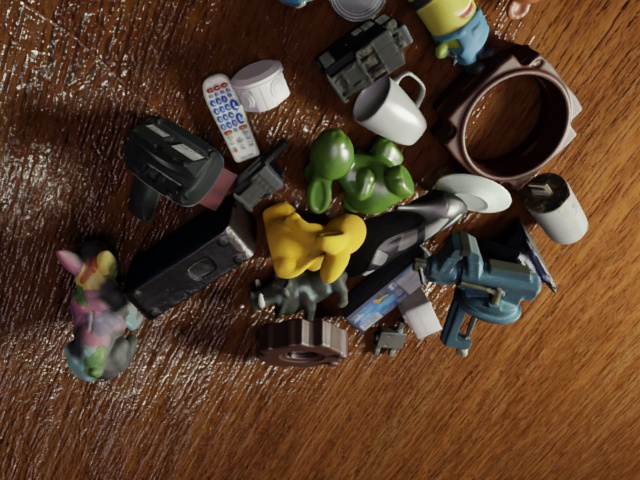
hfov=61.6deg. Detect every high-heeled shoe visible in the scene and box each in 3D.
[{"bbox_3d":[0.149,-0.005,0.968,0.145,0.086,0.248,0,149,-28],"label":"high-heeled shoe"}]

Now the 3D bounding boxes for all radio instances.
[{"bbox_3d":[-0.216,0.029,0.898,0.230,0.131,0.073,-33,118,10],"label":"radio"}]

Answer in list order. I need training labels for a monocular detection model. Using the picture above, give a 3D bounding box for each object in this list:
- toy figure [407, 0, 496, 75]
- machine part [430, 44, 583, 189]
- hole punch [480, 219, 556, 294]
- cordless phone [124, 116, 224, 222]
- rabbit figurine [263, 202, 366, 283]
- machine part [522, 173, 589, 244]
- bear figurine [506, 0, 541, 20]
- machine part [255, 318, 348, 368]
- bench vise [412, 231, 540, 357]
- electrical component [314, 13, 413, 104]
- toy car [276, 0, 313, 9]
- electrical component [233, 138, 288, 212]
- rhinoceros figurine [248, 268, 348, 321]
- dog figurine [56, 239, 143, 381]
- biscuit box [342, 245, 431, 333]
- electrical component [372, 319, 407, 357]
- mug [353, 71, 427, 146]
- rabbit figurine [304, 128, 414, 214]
[{"bbox_3d":[0.189,-0.327,0.787,0.089,0.082,0.180,-8,138,37],"label":"toy figure"},{"bbox_3d":[0.303,-0.196,0.880,0.201,0.087,0.201,37,108,-27],"label":"machine part"},{"bbox_3d":[0.374,0.040,1.018,0.092,0.116,0.142,-28,121,17],"label":"hole punch"},{"bbox_3d":[-0.242,-0.083,0.839,0.147,0.089,0.184,33,124,10],"label":"cordless phone"},{"bbox_3d":[-0.002,-0.003,0.908,0.173,0.162,0.121,-12,110,-8],"label":"rabbit figurine"},{"bbox_3d":[0.421,-0.052,0.954,0.079,0.079,0.243,-41,142,15],"label":"machine part"},{"bbox_3d":[0.274,-0.403,0.732,0.120,0.132,0.195,-33,114,16],"label":"bear figurine"},{"bbox_3d":[-0.035,0.201,1.026,0.179,0.056,0.179,0,153,0],"label":"machine part"},{"bbox_3d":[0.262,0.111,0.965,0.224,0.129,0.240,5,121,-7],"label":"bench vise"},{"bbox_3d":[0.065,-0.269,0.780,0.134,0.115,0.058,-32,122,12],"label":"electrical component"},{"bbox_3d":[-0.015,-0.391,0.702,0.109,0.103,0.161,34,115,6],"label":"toy car"},{"bbox_3d":[-0.088,-0.110,0.874,0.119,0.075,0.047,-40,119,10],"label":"electrical component"},{"bbox_3d":[-0.038,0.094,1.000,0.190,0.073,0.111,-18,123,1],"label":"rhinoceros figurine"},{"bbox_3d":[-0.376,0.107,0.898,0.108,0.192,0.219,1,136,-3],"label":"dog figurine"},{"bbox_3d":[0.131,0.089,1.032,0.202,0.063,0.059,-41,119,15],"label":"biscuit box"},{"bbox_3d":[0.145,0.205,1.125,0.063,0.021,0.094,8,119,-13],"label":"electrical component"},{"bbox_3d":[0.124,-0.207,0.853,0.107,0.081,0.109,29,106,-34],"label":"mug"},{"bbox_3d":[0.041,-0.118,0.866,0.159,0.121,0.170,-29,139,31],"label":"rabbit figurine"}]
